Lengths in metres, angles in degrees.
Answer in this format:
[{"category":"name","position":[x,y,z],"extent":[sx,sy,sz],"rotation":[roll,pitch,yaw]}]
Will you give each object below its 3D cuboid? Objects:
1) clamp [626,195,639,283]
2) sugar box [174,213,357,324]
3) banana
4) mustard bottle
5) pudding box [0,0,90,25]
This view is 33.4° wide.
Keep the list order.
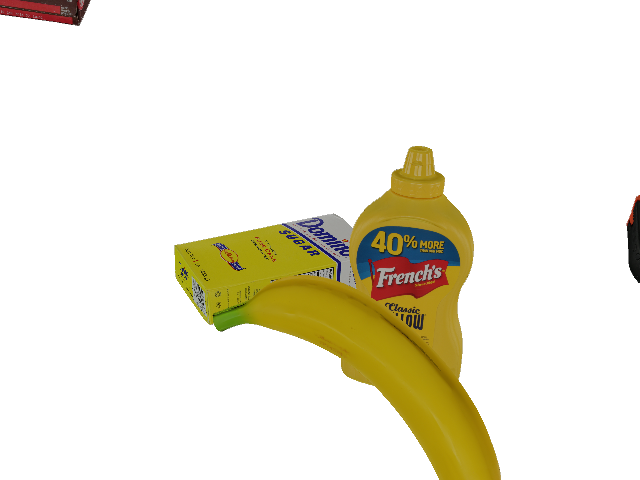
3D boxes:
[{"category":"clamp","position":[0.267,0.032,0.697],"extent":[0.120,0.039,0.171],"rotation":[-2,45,-20]},{"category":"sugar box","position":[-0.043,0.024,1.031],"extent":[0.176,0.048,0.093],"rotation":[-15,34,-22]},{"category":"banana","position":[0.036,0.078,0.592],"extent":[0.198,0.070,0.037],"rotation":[38,30,4]},{"category":"mustard bottle","position":[0.070,0.021,0.833],"extent":[0.096,0.192,0.058],"rotation":[7,20,10]},{"category":"pudding box","position":[-0.234,-0.225,0.891],"extent":[0.090,0.039,0.113],"rotation":[8,36,-5]}]
